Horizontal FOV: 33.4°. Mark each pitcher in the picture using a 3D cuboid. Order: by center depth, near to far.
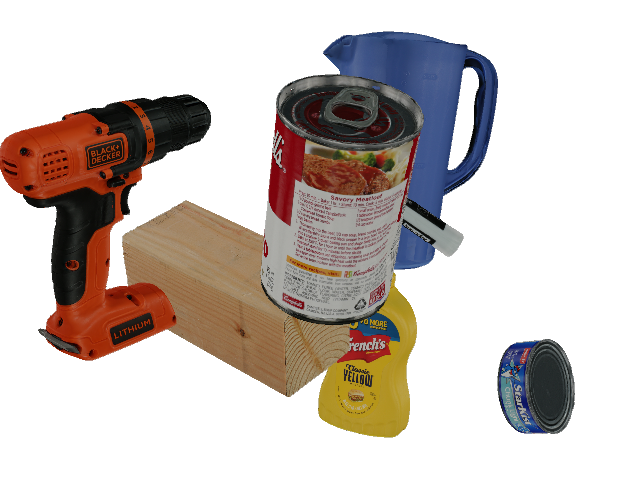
[{"bbox_3d":[0.088,-0.097,1.132,0.149,0.243,0.144,11,13,31],"label":"pitcher"}]

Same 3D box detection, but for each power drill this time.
[{"bbox_3d":[-0.156,-0.014,0.829,0.057,0.188,0.184,18,28,41],"label":"power drill"}]

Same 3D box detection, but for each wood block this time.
[{"bbox_3d":[-0.080,0.050,0.996,0.206,0.091,0.090,25,41,33],"label":"wood block"}]

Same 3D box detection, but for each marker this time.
[{"bbox_3d":[0.044,-0.030,0.730,0.121,0.020,0.020,34,-5,-7],"label":"marker"}]

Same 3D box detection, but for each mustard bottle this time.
[{"bbox_3d":[0.052,0.105,1.121,0.096,0.192,0.058,11,15,25],"label":"mustard bottle"}]

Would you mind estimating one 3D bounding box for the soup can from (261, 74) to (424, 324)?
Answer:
[{"bbox_3d":[0.008,-0.019,0.511,0.068,0.102,0.068,5,35,-4],"label":"soup can"}]

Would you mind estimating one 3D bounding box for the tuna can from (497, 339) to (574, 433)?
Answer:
[{"bbox_3d":[0.198,0.134,0.979,0.034,0.086,0.085,-10,-6,40],"label":"tuna can"}]
